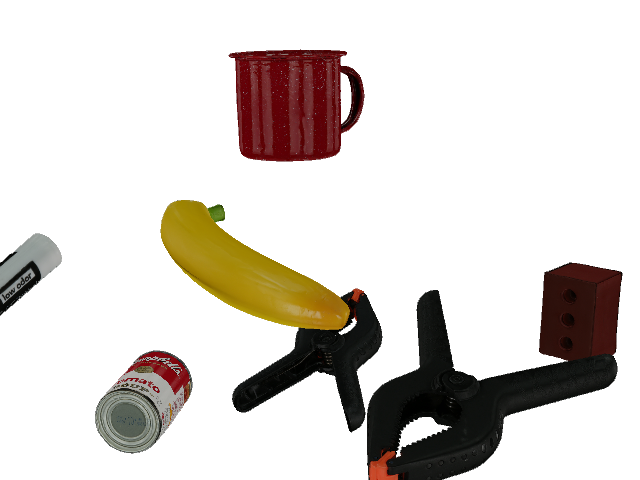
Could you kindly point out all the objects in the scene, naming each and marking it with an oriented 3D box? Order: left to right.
[{"bbox_3d":[-0.162,0.038,0.475,0.020,0.020,0.121,0,35,39],"label":"marker"},{"bbox_3d":[-0.174,0.158,1.053,0.068,0.068,0.102,0,15,11],"label":"soup can"},{"bbox_3d":[-0.056,0.009,0.680,0.069,0.037,0.198,-11,27,-26],"label":"banana"},{"bbox_3d":[-0.015,-0.109,0.851,0.117,0.081,0.093,-10,15,-35],"label":"mug"},{"bbox_3d":[0.014,0.106,0.944,0.120,0.039,0.171,17,44,27],"label":"clamp"},{"bbox_3d":[0.091,0.107,0.765,0.165,0.036,0.209,24,40,37],"label":"clamp"},{"bbox_3d":[0.230,0.064,0.946,0.053,0.078,0.051,12,19,39],"label":"foam brick"}]
